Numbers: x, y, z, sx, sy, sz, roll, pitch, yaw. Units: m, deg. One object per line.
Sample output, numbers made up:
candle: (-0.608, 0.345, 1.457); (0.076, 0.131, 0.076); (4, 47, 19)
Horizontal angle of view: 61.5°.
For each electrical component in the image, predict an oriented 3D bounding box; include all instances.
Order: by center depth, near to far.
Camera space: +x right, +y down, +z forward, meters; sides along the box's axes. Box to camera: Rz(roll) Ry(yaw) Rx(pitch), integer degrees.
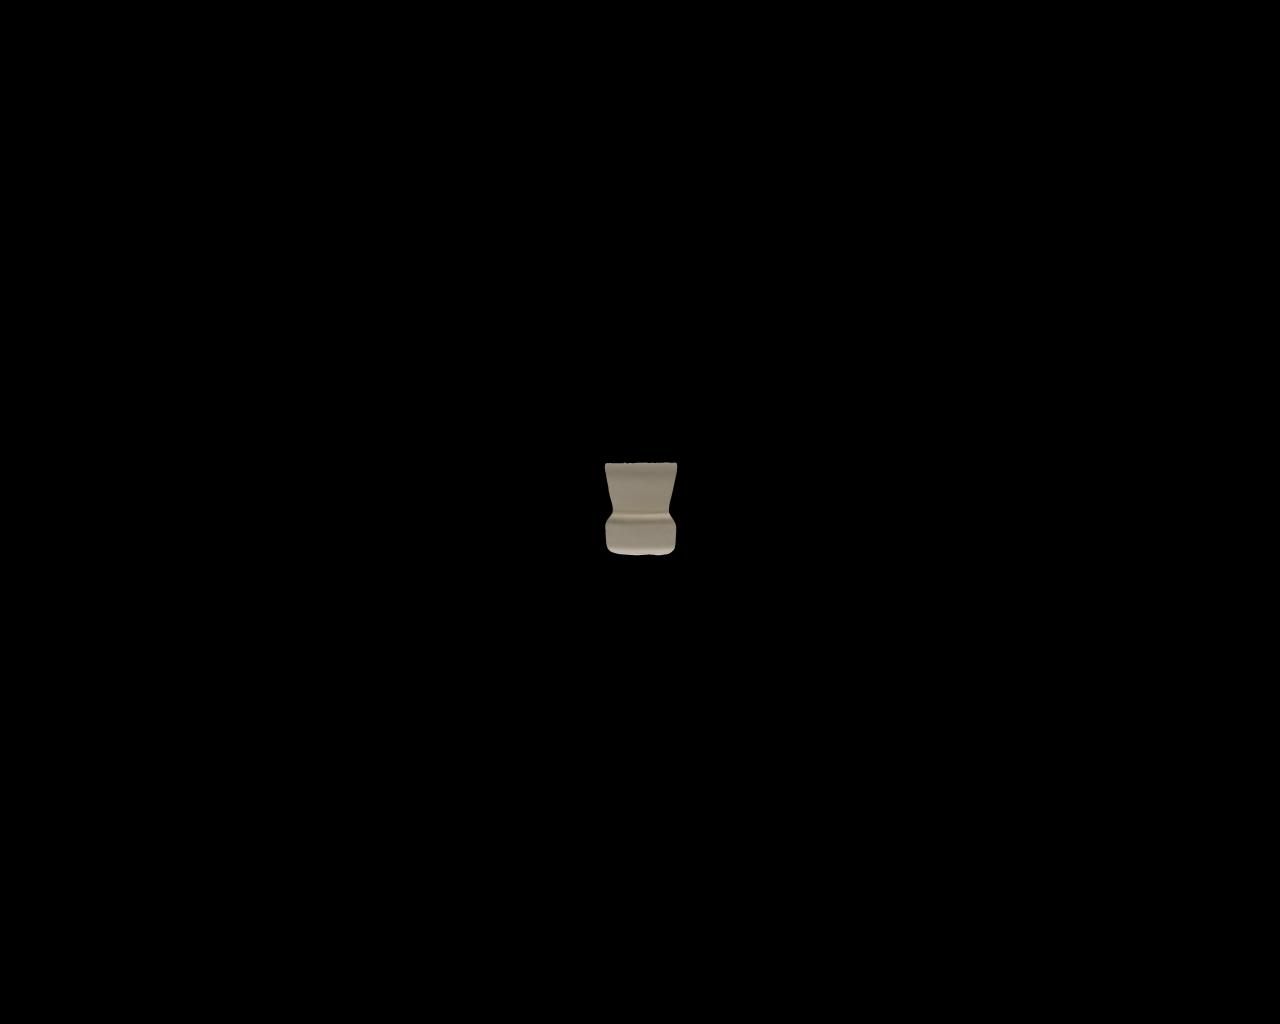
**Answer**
electrical component: (0.001, -0.003, 0.650); (0.045, 0.055, 0.045); (0, 2, 0)
